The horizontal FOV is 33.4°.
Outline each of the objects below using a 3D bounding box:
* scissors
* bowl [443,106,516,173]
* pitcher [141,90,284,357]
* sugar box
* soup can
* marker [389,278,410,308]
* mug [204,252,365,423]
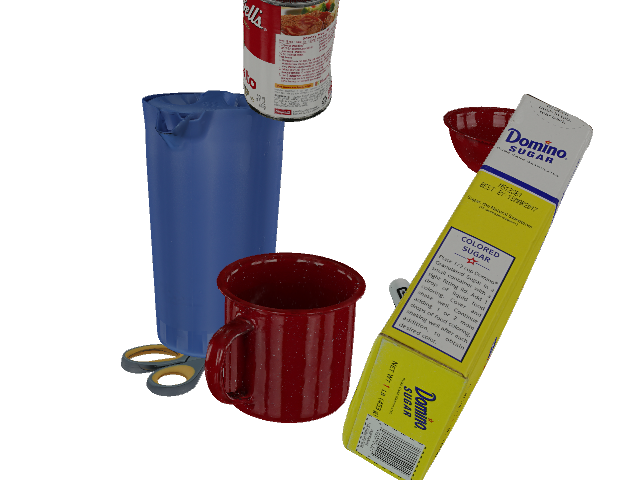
[{"bbox_3d":[-0.114,0.135,1.162,0.201,0.016,0.096,-1,27,-20],"label":"scissors"},{"bbox_3d":[0.221,-0.110,1.254,0.162,0.055,0.162,5,23,-2],"label":"bowl"},{"bbox_3d":[-0.095,-0.021,1.016,0.149,0.243,0.145,-3,15,-20],"label":"pitcher"},{"bbox_3d":[0.072,0.019,0.498,0.048,0.093,0.176,28,51,12],"label":"sugar box"},{"bbox_3d":[-0.021,-0.144,0.760,0.068,0.068,0.102,2,-45,-2],"label":"soup can"},{"bbox_3d":[0.076,0.069,0.870,0.020,0.020,0.121,0,28,-8],"label":"marker"},{"bbox_3d":[-0.027,0.065,0.669,0.093,0.081,0.117,18,26,33],"label":"mug"}]
